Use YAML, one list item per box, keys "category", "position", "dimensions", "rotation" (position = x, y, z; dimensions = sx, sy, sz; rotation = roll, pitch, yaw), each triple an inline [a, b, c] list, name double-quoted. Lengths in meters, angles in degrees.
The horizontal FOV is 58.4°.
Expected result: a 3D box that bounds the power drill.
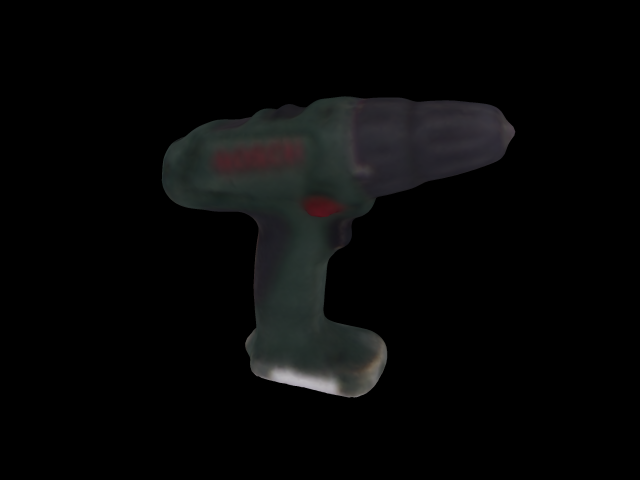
- category: "power drill"
  position: [0.004, 0.001, 0.400]
  dimensions: [0.229, 0.208, 0.076]
  rotation: [8, 28, 16]
